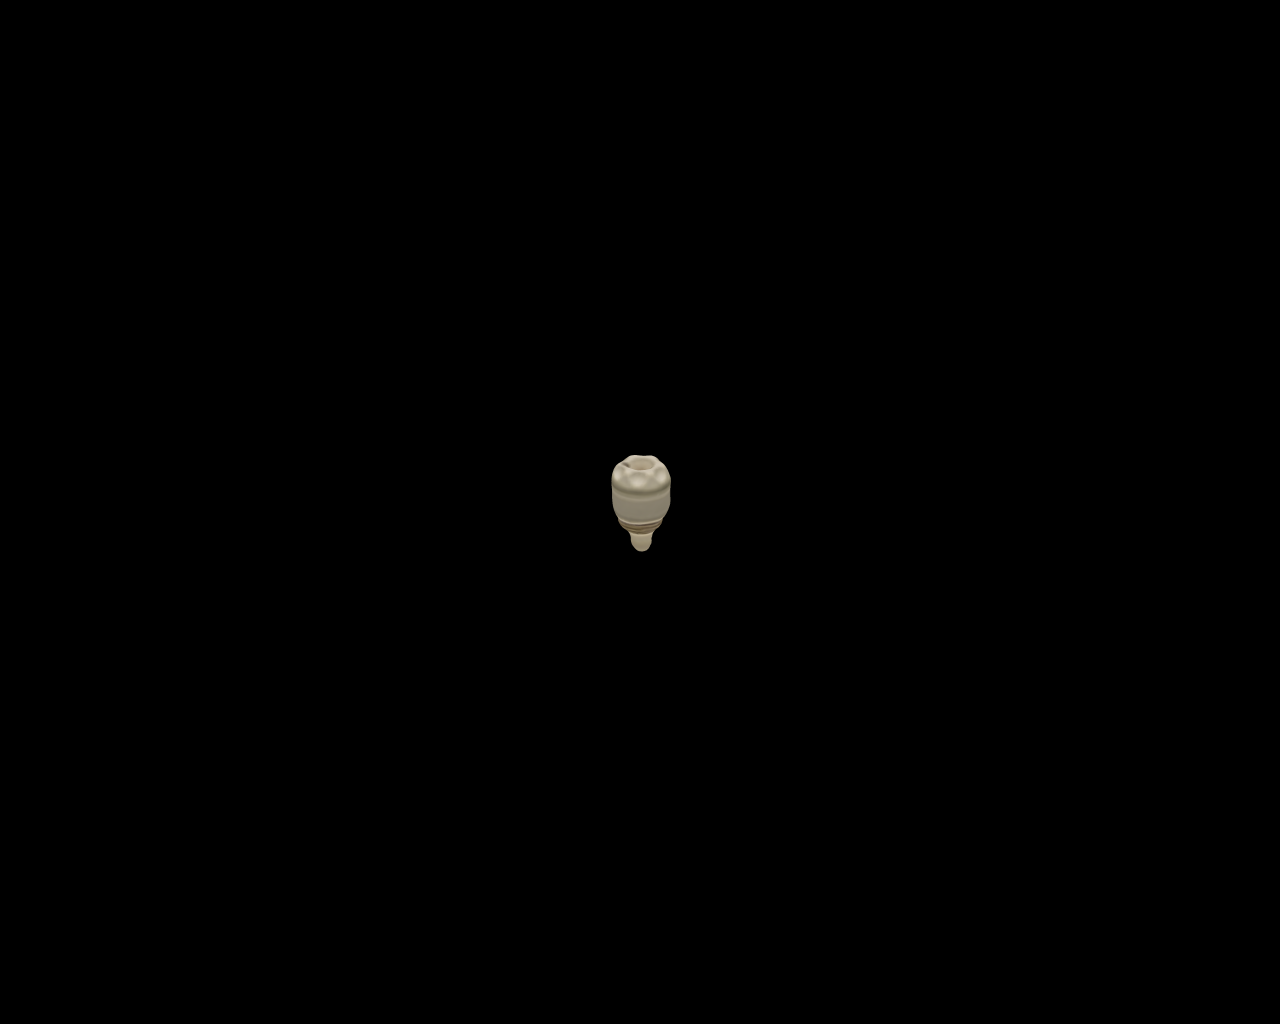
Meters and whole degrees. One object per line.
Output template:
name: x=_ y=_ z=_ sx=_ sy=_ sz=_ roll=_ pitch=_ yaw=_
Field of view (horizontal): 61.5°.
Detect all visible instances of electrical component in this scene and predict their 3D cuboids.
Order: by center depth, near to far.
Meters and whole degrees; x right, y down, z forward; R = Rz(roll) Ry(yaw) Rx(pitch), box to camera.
electrical component: x=0.001 y=-0.003 z=0.650 sx=0.035 sy=0.061 sz=0.035 roll=0 pitch=29 yaw=0
